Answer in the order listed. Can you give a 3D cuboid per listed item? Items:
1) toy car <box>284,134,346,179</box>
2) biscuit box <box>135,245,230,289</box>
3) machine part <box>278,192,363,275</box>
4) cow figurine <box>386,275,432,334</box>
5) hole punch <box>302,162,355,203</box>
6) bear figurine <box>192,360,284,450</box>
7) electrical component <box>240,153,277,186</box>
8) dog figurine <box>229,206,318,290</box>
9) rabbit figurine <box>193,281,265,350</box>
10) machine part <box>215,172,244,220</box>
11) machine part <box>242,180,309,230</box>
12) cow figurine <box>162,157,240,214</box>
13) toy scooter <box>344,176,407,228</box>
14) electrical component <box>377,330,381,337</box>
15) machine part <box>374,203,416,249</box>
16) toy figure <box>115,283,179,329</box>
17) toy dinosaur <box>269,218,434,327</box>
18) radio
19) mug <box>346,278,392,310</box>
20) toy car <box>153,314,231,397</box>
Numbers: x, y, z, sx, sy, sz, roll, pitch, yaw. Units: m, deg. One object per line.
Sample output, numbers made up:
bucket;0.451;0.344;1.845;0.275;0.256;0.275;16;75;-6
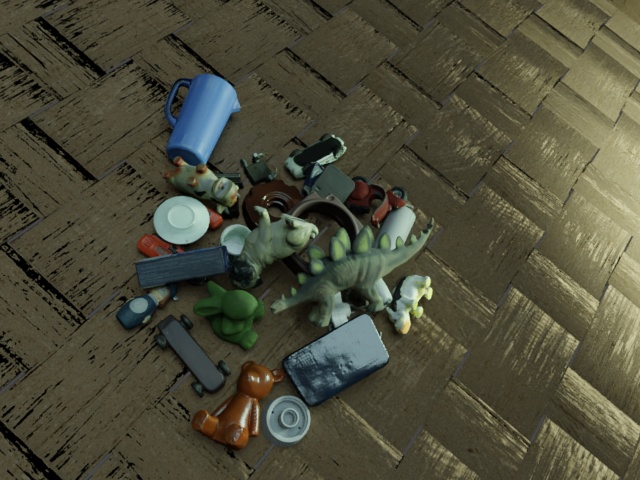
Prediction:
toy car;-0.012;-0.242;1.539;0.202;0.056;0.073;-33;71;-29
biscuit box;-0.310;0.060;1.227;0.203;0.059;0.062;-9;98;1
machine part;-0.003;-0.004;1.343;0.201;0.087;0.201;-41;87;-23
cow figurine;0.217;0.163;1.392;0.098;0.068;0.167;12;51;36
hole punch;0.014;-0.143;1.471;0.142;0.092;0.116;37;87;-32
bear figurine;-0.167;0.344;1.157;0.120;0.131;0.196;17;64;22
electrical component;-0.164;-0.194;1.473;0.078;0.045;0.102;-20;71;-26
dog figurine;-0.108;0.033;1.233;0.172;0.121;0.190;15;95;1
rabbit figurine;-0.195;0.151;1.217;0.159;0.170;0.121;27;59;-4
machine part;-0.239;-0.120;1.418;0.084;0.039;0.139;4;62;-21
machine part;-0.117;-0.078;1.423;0.179;0.056;0.179;7;62;-13
cow figurine;-0.286;-0.133;1.346;0.195;0.127;0.085;17;70;33
toy scooter;0.140;-0.100;1.482;0.184;0.075;0.135;16;64;21
electrical component;0.133;0.250;1.330;0.021;0.063;0.094;12;60;-11
machine part;0.199;-0.012;1.475;0.079;0.079;0.243;29;60;-2
toy figure;-0.389;0.144;1.229;0.154;0.058;0.064;-38;104;-31
toy dinosaur;0.089;0.069;1.252;0.471;0.105;0.198;-17;103;-27
radio;0.038;0.278;1.245;0.230;0.073;0.131;-29;81;-8
mug;0.123;0.134;1.369;0.109;0.080;0.107;-43;63;1
toy car;-0.288;0.257;1.204;0.089;0.053;0.202;-40;84;-18
